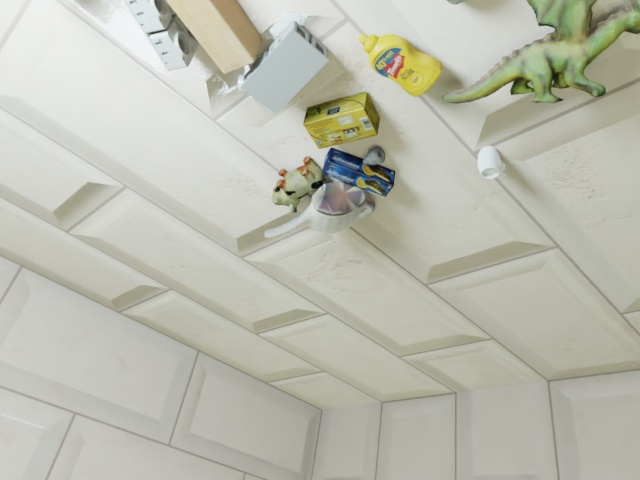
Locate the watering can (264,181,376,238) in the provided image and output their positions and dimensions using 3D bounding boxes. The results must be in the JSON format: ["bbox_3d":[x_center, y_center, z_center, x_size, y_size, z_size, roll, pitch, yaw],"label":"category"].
[{"bbox_3d":[0.005,-0.077,1.524,0.348,0.106,0.220,-12,159,-10],"label":"watering can"}]

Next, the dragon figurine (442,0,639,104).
[{"bbox_3d":[0.451,-0.400,1.043,0.410,0.125,0.237,-3,125,15],"label":"dragon figurine"}]
